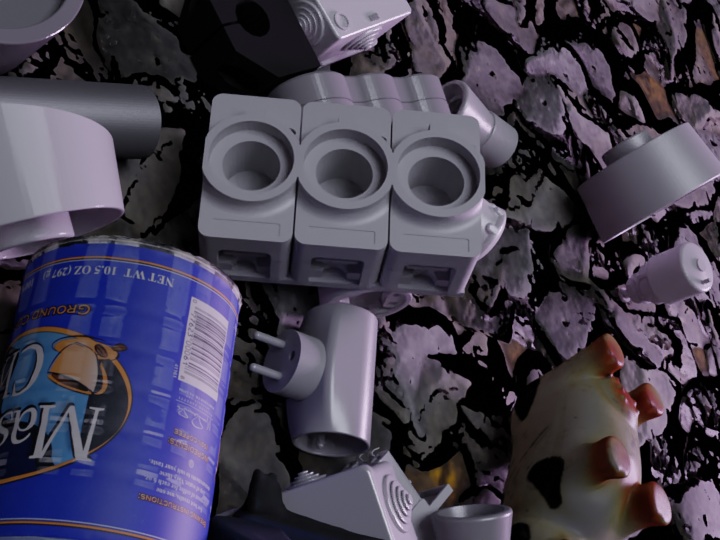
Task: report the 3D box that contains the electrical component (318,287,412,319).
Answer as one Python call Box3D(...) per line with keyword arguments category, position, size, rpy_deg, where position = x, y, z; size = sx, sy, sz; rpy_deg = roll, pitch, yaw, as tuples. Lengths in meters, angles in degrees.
Box3D(category="electrical component", position=(0.000, 0.000, 0.645), size=(0.055, 0.055, 0.047), rpy_deg=(8, 63, -39))

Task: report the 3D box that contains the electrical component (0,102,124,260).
Box3D(category="electrical component", position=(-0.160, -0.040, 0.493), size=(0.099, 0.099, 0.064), rpy_deg=(-13, 86, -44))

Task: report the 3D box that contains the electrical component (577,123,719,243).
Box3D(category="electrical component", position=(0.222, -0.074, 0.841), size=(0.108, 0.108, 0.060), rpy_deg=(-24, 81, -45))

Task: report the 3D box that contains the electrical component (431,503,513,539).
Box3D(category="electrical component", position=(0.063, 0.162, 0.577), size=(0.044, 0.044, 0.065), rpy_deg=(-2, 86, -42))

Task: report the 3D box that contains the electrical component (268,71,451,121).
Box3D(category="electrical component", position=(0.008, -0.083, 0.690), size=(0.138, 0.052, 0.073), rpy_deg=(-8, 76, -43))

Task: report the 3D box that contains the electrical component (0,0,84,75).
Box3D(category="electrical component", position=(-0.198, -0.146, 0.532), size=(0.108, 0.060, 0.108), rpy_deg=(18, 60, -35))

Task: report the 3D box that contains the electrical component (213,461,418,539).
Box3D(category="electrical component", position=(-0.015, 0.149, 0.534), size=(0.099, 0.100, 0.048), rpy_deg=(71, 15, 9))

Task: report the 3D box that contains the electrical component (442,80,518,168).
Box3D(category="electrical component", position=(0.082, -0.102, 0.774), size=(0.065, 0.044, 0.044), rpy_deg=(29, 54, -34))

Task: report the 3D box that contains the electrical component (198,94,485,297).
Box3D(category="electrical component", position=(-0.011, -0.042, 0.599), size=(0.150, 0.061, 0.089), rpy_deg=(4, 64, -4))

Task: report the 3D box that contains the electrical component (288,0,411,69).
Box3D(category="electrical component", position=(-0.023, -0.188, 0.715), size=(0.100, 0.048, 0.099), rpy_deg=(-32, 93, -45))

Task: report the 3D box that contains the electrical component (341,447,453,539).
Box3D(category="electrical component", position=(0.010, 0.138, 0.598), size=(0.081, 0.042, 0.063), rpy_deg=(-39, 99, -45))

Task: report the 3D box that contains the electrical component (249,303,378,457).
Box3D(category="electrical component", position=(-0.028, 0.057, 0.600), size=(0.079, 0.044, 0.077), rpy_deg=(23, 57, -32))

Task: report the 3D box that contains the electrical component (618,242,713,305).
Box3D(category="electrical component", position=(0.234, 0.008, 0.830), size=(0.040, 0.078, 0.040), rpy_deg=(18, 60, -34))

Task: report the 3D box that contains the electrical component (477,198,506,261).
Box3D(category="electrical component", position=(0.064, -0.037, 0.726), size=(0.062, 0.048, 0.048), rpy_deg=(38, 50, -14))
